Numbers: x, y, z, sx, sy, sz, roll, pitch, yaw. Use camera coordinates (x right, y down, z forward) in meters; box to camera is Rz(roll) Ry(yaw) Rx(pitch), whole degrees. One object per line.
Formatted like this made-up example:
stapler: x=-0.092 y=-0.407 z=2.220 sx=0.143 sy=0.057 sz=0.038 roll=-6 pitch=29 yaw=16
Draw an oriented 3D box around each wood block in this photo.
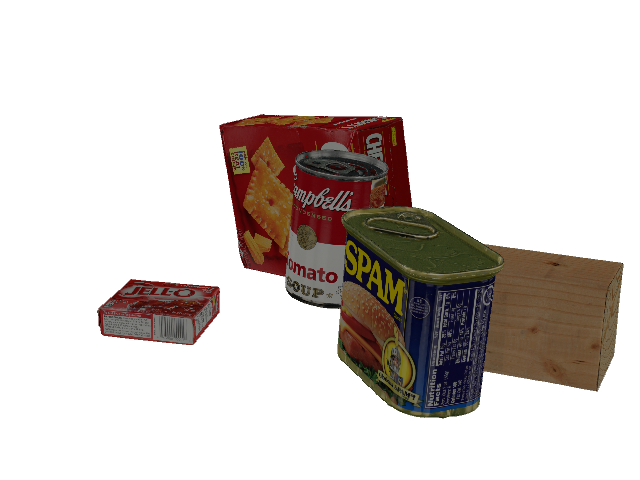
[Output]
wood block: x=0.148 y=0.057 z=0.928 sx=0.206 sy=0.090 sz=0.090 roll=8 pitch=16 yaw=22

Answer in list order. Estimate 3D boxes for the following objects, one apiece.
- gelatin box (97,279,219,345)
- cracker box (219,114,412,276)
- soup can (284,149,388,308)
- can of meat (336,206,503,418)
gelatin box: x=-0.142 y=0.062 z=0.948 sx=0.089 sy=0.030 sz=0.073 roll=5 pitch=19 yaw=12
cracker box: x=-0.006 y=-0.042 z=1.085 sx=0.071 sy=0.164 sz=0.214 roll=-20 pitch=19 yaw=-38
soup can: x=0.010 y=-0.009 z=0.787 sx=0.068 sy=0.102 sz=0.068 roll=5 pitch=20 yaw=-2
can of meat: x=0.049 y=0.037 z=0.576 sx=0.057 sy=0.084 sz=0.102 roll=-6 pitch=22 yaw=-24
